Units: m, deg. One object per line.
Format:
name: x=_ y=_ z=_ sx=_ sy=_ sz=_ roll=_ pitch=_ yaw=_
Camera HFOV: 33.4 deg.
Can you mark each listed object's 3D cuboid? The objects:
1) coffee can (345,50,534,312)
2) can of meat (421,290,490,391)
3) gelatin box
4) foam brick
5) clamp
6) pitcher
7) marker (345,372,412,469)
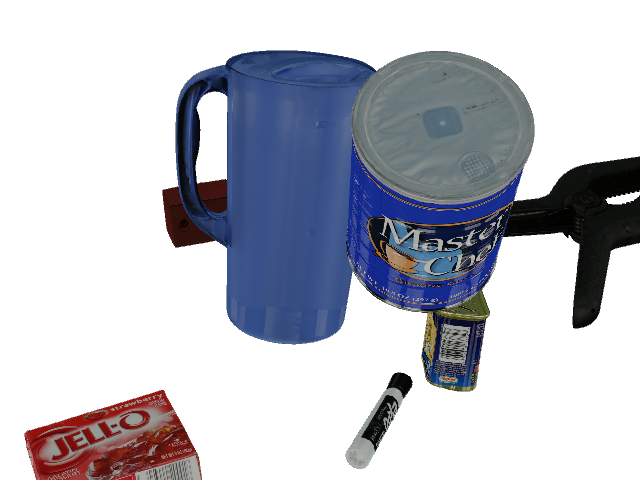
coffee can: x=0.068 y=-0.032 z=0.655 sx=0.103 sy=0.103 sz=0.140 roll=0 pitch=-30 yaw=0
can of meat: x=0.137 y=0.099 z=1.104 sx=0.057 sy=0.084 sz=0.102 roll=6 pitch=15 yaw=0
gelatin box: x=-0.122 y=0.128 z=0.625 sx=0.089 sy=0.030 sz=0.073 roll=-14 pitch=27 yaw=-18
foam brick: x=-0.136 y=-0.031 z=1.207 sx=0.078 sy=0.053 sz=0.051 roll=-11 pitch=29 yaw=-11
clamp: x=0.207 y=-0.011 z=0.820 sx=0.209 sy=0.036 sz=0.165 roll=-22 pitch=40 yaw=-23
pitcher: x=-0.033 y=-0.038 z=0.924 sx=0.149 sy=0.243 sz=0.144 roll=19 pitch=25 yaw=32
marker: x=0.049 y=0.140 z=0.852 sx=0.020 sy=0.020 sz=0.121 roll=0 pitch=23 yaw=23
